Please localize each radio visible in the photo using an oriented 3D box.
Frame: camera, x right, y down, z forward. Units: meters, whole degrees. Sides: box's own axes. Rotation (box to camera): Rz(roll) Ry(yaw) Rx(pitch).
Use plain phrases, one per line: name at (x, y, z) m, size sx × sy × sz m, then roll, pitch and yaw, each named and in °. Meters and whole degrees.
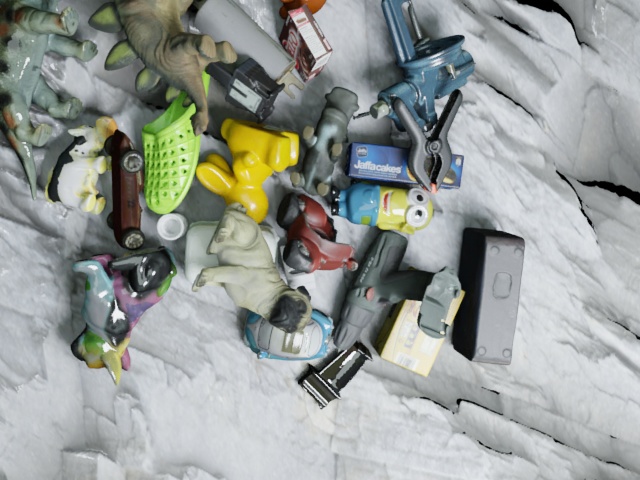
radio at (0.292, 0.096, 0.941) m, size 0.073 × 0.131 × 0.229 m, roll 4°, pitch 94°, yaw -3°

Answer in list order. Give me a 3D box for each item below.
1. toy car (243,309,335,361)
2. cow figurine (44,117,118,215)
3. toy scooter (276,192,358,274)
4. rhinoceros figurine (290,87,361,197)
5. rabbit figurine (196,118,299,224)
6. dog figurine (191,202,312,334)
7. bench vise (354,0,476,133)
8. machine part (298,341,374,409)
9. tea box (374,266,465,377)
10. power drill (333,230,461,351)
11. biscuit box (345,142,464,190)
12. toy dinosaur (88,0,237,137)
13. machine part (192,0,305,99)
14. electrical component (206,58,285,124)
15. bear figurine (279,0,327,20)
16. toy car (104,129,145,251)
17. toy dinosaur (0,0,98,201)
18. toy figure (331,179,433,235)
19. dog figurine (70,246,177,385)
toy car at (-0.055, 0.166, 0.937) m, size 0.162 × 0.103 × 0.109 m, roll 14°, pitch 94°, yaw -3°
cow figurine at (-0.402, -0.134, 0.908) m, size 0.098 × 0.068 × 0.167 m, roll 16°, pitch 92°, yaw 1°
toy scooter at (-0.002, -0.003, 0.909) m, size 0.135 × 0.184 × 0.075 m, roll 18°, pitch 125°, yaw -23°
rhinoceros figurine at (0.014, -0.163, 0.914) m, size 0.073 × 0.112 × 0.190 m, roll 23°, pitch 106°, yaw 11°
rabbit figurine at (-0.124, -0.110, 0.908) m, size 0.162 × 0.122 × 0.173 m, roll 9°, pitch 112°, yaw -2°
dog figurine at (-0.089, 0.045, 0.864) m, size 0.190 × 0.121 × 0.172 m, roll 21°, pitch 84°, yaw -13°
bench vise at (0.151, -0.308, 0.896) m, size 0.224 × 0.129 × 0.240 m, roll -27°, pitch 114°, yaw -9°
machine part at (0.031, 0.239, 0.980) m, size 0.139 × 0.039 × 0.084 m, roll -40°, pitch 91°, yaw 1°
tea box at (0.177, 0.144, 0.968) m, size 0.098 × 0.068 × 0.169 m, roll 25°, pitch 91°, yaw -6°
power drill at (0.125, 0.103, 0.904) m, size 0.086 × 0.207 × 0.232 m, roll 24°, pitch 83°, yaw -31°
biscuit box at (0.147, -0.130, 0.950) m, size 0.203 × 0.059 × 0.062 m, roll 6°, pitch 94°, yaw -4°
toy dinosaur at (-0.267, -0.362, 0.839) m, size 0.199 × 0.105 × 0.471 m, roll -25°, pitch 77°, yaw 22°
machine part at (-0.126, -0.329, 0.906) m, size 0.243 × 0.079 × 0.079 m, roll 42°, pitch 90°, yaw -7°
electrical component at (-0.124, -0.254, 0.879) m, size 0.119 × 0.074 × 0.048 m, roll 35°, pitch 49°, yaw 2°
bear figurine at (0.016, -0.448, 0.891) m, size 0.196 × 0.120 × 0.131 m, roll -13°, pitch 92°, yaw 2°
toy car at (-0.316, -0.079, 0.881) m, size 0.053 × 0.089 × 0.202 m, roll -9°, pitch 121°, yaw -34°
toy dinosaur at (-0.487, -0.283, 0.869) m, size 0.192 × 0.131 × 0.404 m, roll 24°, pitch 97°, yaw 7°
toy figure at (0.108, -0.061, 0.944) m, size 0.180 × 0.089 × 0.082 m, roll 5°, pitch 105°, yaw 4°
dog figurine at (-0.330, 0.128, 0.914) m, size 0.192 × 0.108 × 0.219 m, roll -7°, pitch 99°, yaw -6°
